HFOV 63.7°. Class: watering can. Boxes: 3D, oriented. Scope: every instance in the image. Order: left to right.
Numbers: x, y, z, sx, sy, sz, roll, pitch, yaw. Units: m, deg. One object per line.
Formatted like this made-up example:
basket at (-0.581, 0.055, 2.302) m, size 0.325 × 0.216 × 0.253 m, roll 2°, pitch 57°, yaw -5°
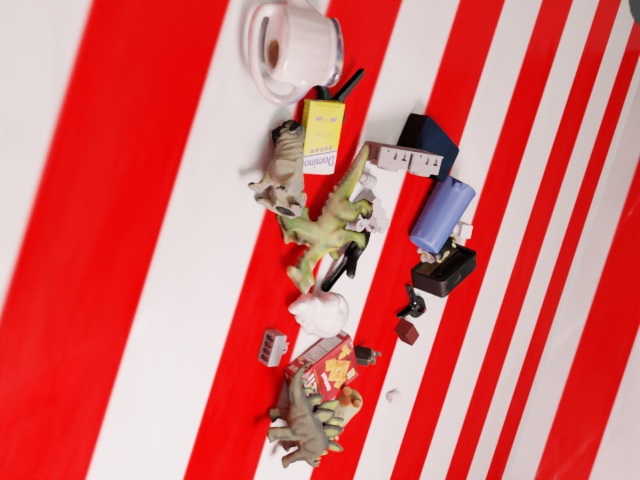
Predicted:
watering can at (-0.049, -0.461, 1.107) m, size 0.225 × 0.104 × 0.345 m, roll -2°, pitch 99°, yaw -34°

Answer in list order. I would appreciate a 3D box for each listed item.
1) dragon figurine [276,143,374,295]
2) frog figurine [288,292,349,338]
dragon figurine at (0.004, -0.066, 1.315) m, size 0.242 × 0.122 × 0.411 m, roll 9°, pitch 88°, yaw -38°
frog figurine at (0.000, 0.193, 1.376) m, size 0.136 × 0.125 × 0.158 m, roll -39°, pitch 148°, yaw 13°
